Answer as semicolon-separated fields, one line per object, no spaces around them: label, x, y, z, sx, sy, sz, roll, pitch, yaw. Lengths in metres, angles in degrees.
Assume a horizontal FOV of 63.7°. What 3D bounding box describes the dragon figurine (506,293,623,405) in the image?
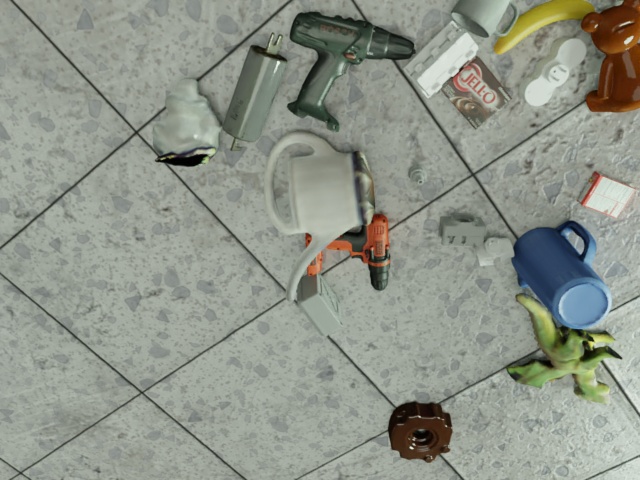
dragon figurine;0.556;0.281;1.234;0.408;0.238;0.125;29;31;-11

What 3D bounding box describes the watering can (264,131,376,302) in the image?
watering can;0.003;-0.053;1.055;0.224;0.346;0.104;-6;5;5

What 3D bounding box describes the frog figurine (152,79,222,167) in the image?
frog figurine;-0.264;-0.229;1.014;0.137;0.161;0.122;-12;-11;16
